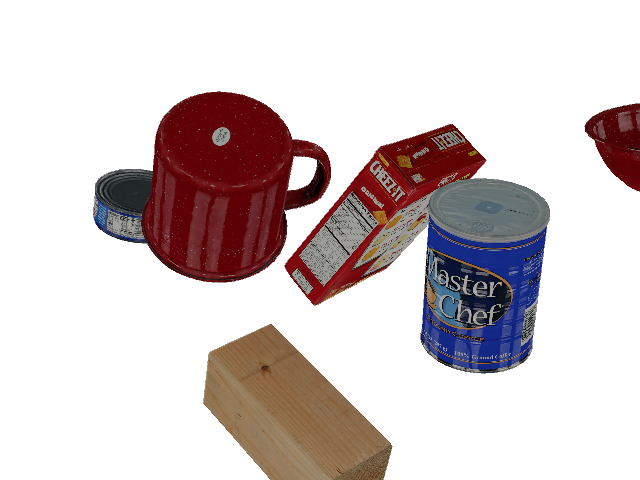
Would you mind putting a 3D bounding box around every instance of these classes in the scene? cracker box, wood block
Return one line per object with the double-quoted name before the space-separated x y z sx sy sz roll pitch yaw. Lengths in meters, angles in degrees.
"cracker box" 0.073 -0.032 1.252 0.163 0.072 0.214 -24 -22 -50
"wood block" -0.029 0.197 1.151 0.090 0.090 0.206 -23 50 -33

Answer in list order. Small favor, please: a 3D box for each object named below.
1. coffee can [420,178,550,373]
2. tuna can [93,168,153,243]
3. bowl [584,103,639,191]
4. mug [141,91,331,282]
"coffee can" 0.143 0.030 0.939 0.103 0.140 0.103 0 31 0
"tuna can" -0.170 -0.032 1.003 0.086 0.034 0.086 9 30 -5
"bowl" 0.324 -0.081 0.974 0.162 0.055 0.162 -5 22 2
"mug" -0.049 -0.036 0.651 0.117 0.093 0.082 -5 -37 -15
